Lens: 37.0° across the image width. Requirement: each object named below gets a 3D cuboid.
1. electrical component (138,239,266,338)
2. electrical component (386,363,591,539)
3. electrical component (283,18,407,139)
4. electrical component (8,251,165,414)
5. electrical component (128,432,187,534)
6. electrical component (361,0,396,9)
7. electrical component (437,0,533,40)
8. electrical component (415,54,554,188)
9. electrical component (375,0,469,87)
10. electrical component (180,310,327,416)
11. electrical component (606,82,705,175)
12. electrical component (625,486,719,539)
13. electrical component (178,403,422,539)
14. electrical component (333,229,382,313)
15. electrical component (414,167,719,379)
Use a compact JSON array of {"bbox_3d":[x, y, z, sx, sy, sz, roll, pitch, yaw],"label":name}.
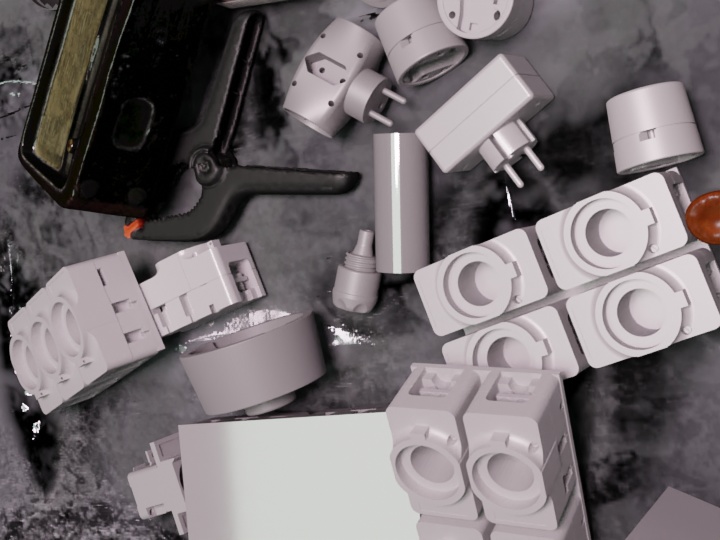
[{"bbox_3d":[-0.132,0.013,0.878,0.089,0.050,0.055,-24,85,29],"label":"electrical component"},{"bbox_3d":[0.091,0.160,0.730,0.105,0.060,0.186,0,119,29],"label":"electrical component"},{"bbox_3d":[-0.004,-0.131,0.783,0.079,0.043,0.077,31,90,17],"label":"electrical component"},{"bbox_3d":[-0.238,0.057,0.907,0.150,0.062,0.089,-32,80,49],"label":"electrical component"},{"bbox_3d":[-0.161,0.183,0.921,0.064,0.042,0.081,-21,85,32],"label":"electrical component"},{"bbox_3d":[0.000,-0.259,0.764,0.138,0.073,0.052,48,149,-9],"label":"electrical component"},{"bbox_3d":[0.087,-0.184,0.736,0.055,0.047,0.055,4,98,28],"label":"electrical component"},{"bbox_3d":[0.097,-0.093,0.743,0.083,0.047,0.075,-41,78,27],"label":"electrical component"},{"bbox_3d":[0.042,-0.164,0.761,0.055,0.055,0.047,-30,78,28],"label":"electrical component"},{"bbox_3d":[-0.078,0.077,0.828,0.108,0.108,0.060,-17,94,29],"label":"electrical component"},{"bbox_3d":[0.188,-0.091,0.690,0.055,0.055,0.047,-14,85,29],"label":"electrical component"},{"bbox_3d":[0.206,0.198,0.660,0.089,0.150,0.061,21,105,25],"label":"electrical component"},{"bbox_3d":[-0.037,0.162,0.822,0.186,0.060,0.105,-6,88,19],"label":"electrical component"},{"bbox_3d":[0.000,0.000,0.814,0.035,0.035,0.061,15,101,26],"label":"electrical component"},{"bbox_3d":[0.140,0.016,0.725,0.186,0.060,0.105,-23,85,29],"label":"electrical component"}]
